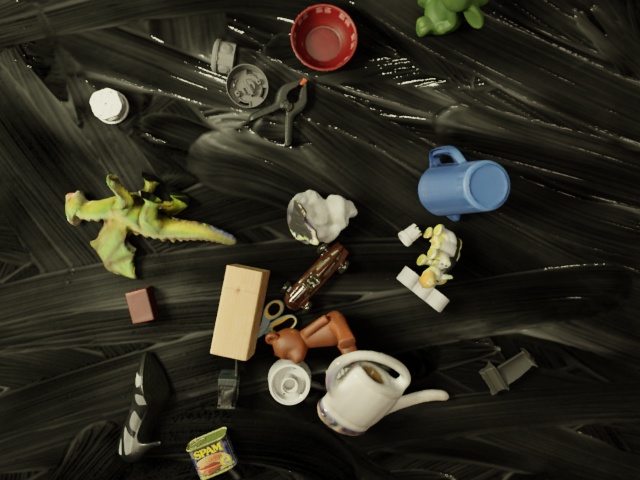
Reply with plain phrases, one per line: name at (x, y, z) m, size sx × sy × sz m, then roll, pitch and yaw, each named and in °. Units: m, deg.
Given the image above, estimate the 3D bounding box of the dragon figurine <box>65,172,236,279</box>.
dragon figurine at (-0.428, -0.017, 1.232) m, size 0.410 × 0.124 × 0.240 m, roll 33°, pitch 107°, yaw -1°

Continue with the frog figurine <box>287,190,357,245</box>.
frog figurine at (0.004, -0.063, 1.252) m, size 0.161 × 0.120 × 0.138 m, roll -29°, pitch 78°, yaw -39°

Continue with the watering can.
watering can at (0.140, 0.381, 1.237) m, size 0.344 × 0.106 × 0.222 m, roll 32°, pitch 107°, yaw -27°
